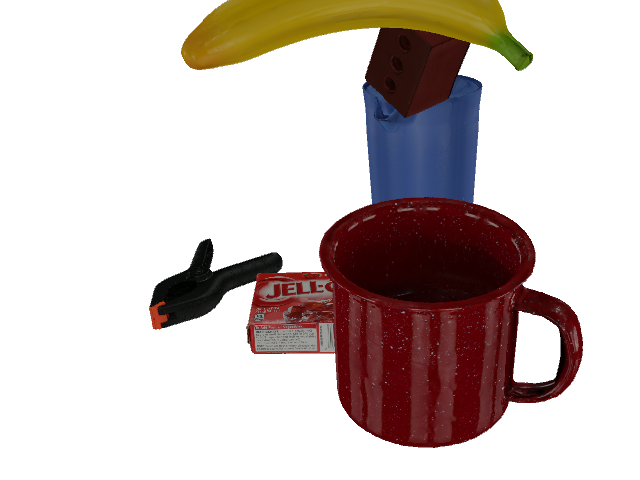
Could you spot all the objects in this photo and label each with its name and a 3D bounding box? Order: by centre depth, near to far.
[{"bbox_3d":[0.058,0.040,0.476,0.117,0.081,0.093,11,33,21],"label":"mug"},{"bbox_3d":[0.020,-0.128,0.601,0.197,0.069,0.037,-3,-41,-8],"label":"banana"},{"bbox_3d":[-0.006,0.051,0.780,0.089,0.030,0.073,-1,28,4],"label":"gelatin box"},{"bbox_3d":[0.076,-0.144,0.824,0.051,0.053,0.078,-29,-26,-31],"label":"foam brick"},{"bbox_3d":[-0.124,0.049,1.215,0.120,0.039,0.171,0,30,29],"label":"clamp"},{"bbox_3d":[0.124,-0.071,1.240,0.149,0.243,0.145,-5,22,-8],"label":"pitcher"}]
